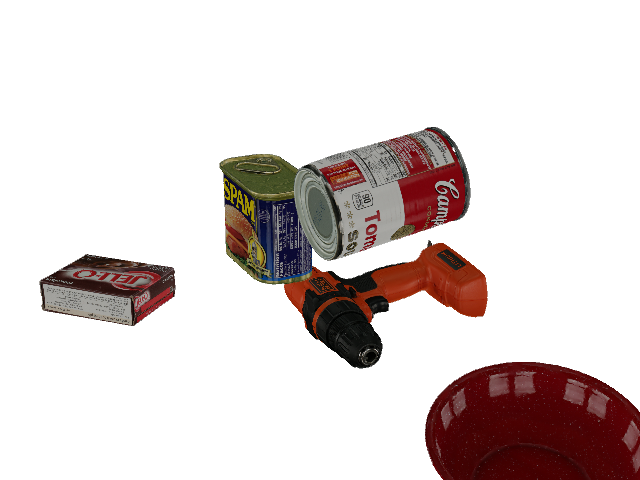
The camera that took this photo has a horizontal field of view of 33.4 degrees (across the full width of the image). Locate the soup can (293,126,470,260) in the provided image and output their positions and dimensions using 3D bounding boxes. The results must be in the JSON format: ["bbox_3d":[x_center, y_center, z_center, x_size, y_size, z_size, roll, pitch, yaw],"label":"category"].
[{"bbox_3d":[0.041,-0.032,0.727,0.102,0.068,0.069,-18,7,-21],"label":"soup can"}]

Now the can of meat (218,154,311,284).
[{"bbox_3d":[-0.046,-0.018,0.909,0.057,0.084,0.102,-11,25,-24],"label":"can of meat"}]

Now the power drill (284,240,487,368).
[{"bbox_3d":[0.074,0.063,1.102,0.187,0.057,0.185,-10,27,-20],"label":"power drill"}]

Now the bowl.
[{"bbox_3d":[0.155,0.159,0.765,0.162,0.055,0.162,-1,36,0],"label":"bowl"}]

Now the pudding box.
[{"bbox_3d":[-0.222,0.051,1.120,0.114,0.039,0.090,6,18,20],"label":"pudding box"}]
